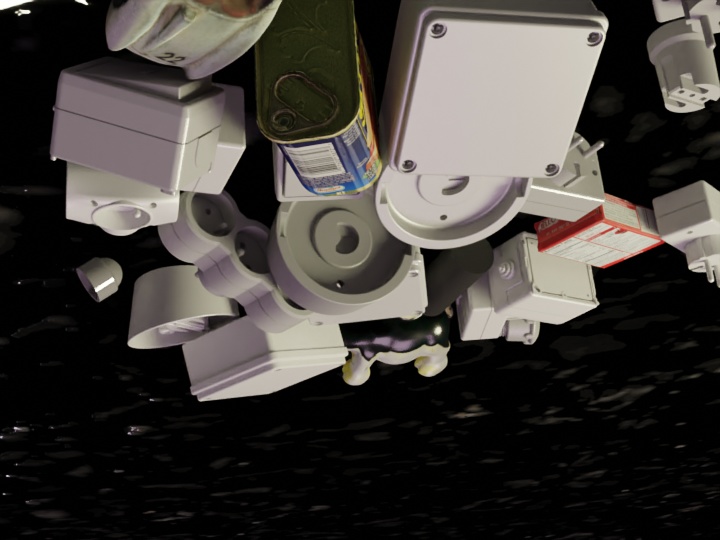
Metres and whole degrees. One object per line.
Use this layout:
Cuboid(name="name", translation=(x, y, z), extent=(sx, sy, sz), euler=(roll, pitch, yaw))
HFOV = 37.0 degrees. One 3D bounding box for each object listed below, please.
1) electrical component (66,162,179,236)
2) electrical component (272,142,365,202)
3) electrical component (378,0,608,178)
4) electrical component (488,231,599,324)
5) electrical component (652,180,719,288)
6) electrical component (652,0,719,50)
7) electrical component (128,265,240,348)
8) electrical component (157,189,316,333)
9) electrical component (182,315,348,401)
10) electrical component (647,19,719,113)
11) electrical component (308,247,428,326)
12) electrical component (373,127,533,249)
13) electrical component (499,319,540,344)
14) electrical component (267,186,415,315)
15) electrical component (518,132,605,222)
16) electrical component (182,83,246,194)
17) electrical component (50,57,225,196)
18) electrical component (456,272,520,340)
Cuboid(name="electrical component", translation=(-0.173, -0.049, 0.780), extent=(0.077, 0.044, 0.079), euler=(1, 157, -15))
Cuboid(name="electrical component", translation=(-0.027, -0.081, 0.715), extent=(0.062, 0.061, 0.096), euler=(-3, 157, -6))
Cuboid(name="electrical component", translation=(0.074, -0.112, 0.626), extent=(0.109, 0.056, 0.108), euler=(0, 132, -12))
Cuboid(name="electrical component", translation=(0.156, 0.009, 0.965), extent=(0.096, 0.061, 0.061), euler=(10, 153, -32))
Cuboid(name="electrical component", translation=(0.291, -0.022, 0.902), extent=(0.047, 0.075, 0.083), euler=(-22, 152, 35))
Cuboid(name="electrical component", translation=(0.189, -0.152, 0.572), extent=(0.066, 0.076, 0.047), euler=(-13, 156, 18))
Cuboid(name="electrical component", translation=(-0.157, 0.037, 0.962), extent=(0.099, 0.064, 0.099), euler=(-4, 157, -2))
Cuboid(name="electrical component", translation=(-0.101, -0.002, 0.838), extent=(0.138, 0.052, 0.074), euler=(42, 137, -18))
Cuboid(name="electrical component", translation=(-0.087, 0.076, 0.989), extent=(0.109, 0.056, 0.109), euler=(-24, 165, 33))
Cuboid(name="electrical component", translation=(0.204, -0.127, 0.674), extent=(0.040, 0.046, 0.040), euler=(-5, 158, -2))
Cuboid(name="electrical component", translation=(0.000, 0.000, 0.918), extent=(0.109, 0.056, 0.108), euler=(-6, 157, 3))
Cuboid(name="electrical component", translation=(0.058, -0.074, 0.738), extent=(0.108, 0.060, 0.108), euler=(-7, 135, -7))
Cuboid(name="electrical component", translation=(0.150, 0.050, 1.087), extent=(0.062, 0.048, 0.048), euler=(1, 157, 3))
Cuboid(name="electrical component", translation=(-0.019, -0.017, 0.815), extent=(0.108, 0.108, 0.060), euler=(3, 162, -18))
Cuboid(name="electrical component", translation=(0.144, -0.076, 0.780), extent=(0.083, 0.047, 0.076), euler=(8, 154, -28))
Cuboid(name="electrical component", translation=(-0.120, -0.088, 0.697), extent=(0.077, 0.047, 0.065), euler=(5, 155, -21))
Cuboid(name="electrical component", translation=(-0.135, -0.091, 0.630), extent=(0.096, 0.061, 0.061), euler=(17, -158, 8))
Cuboid(name="electrical component", translation=(0.136, 0.030, 1.029), extent=(0.076, 0.047, 0.083), euler=(-4, 157, -4))
